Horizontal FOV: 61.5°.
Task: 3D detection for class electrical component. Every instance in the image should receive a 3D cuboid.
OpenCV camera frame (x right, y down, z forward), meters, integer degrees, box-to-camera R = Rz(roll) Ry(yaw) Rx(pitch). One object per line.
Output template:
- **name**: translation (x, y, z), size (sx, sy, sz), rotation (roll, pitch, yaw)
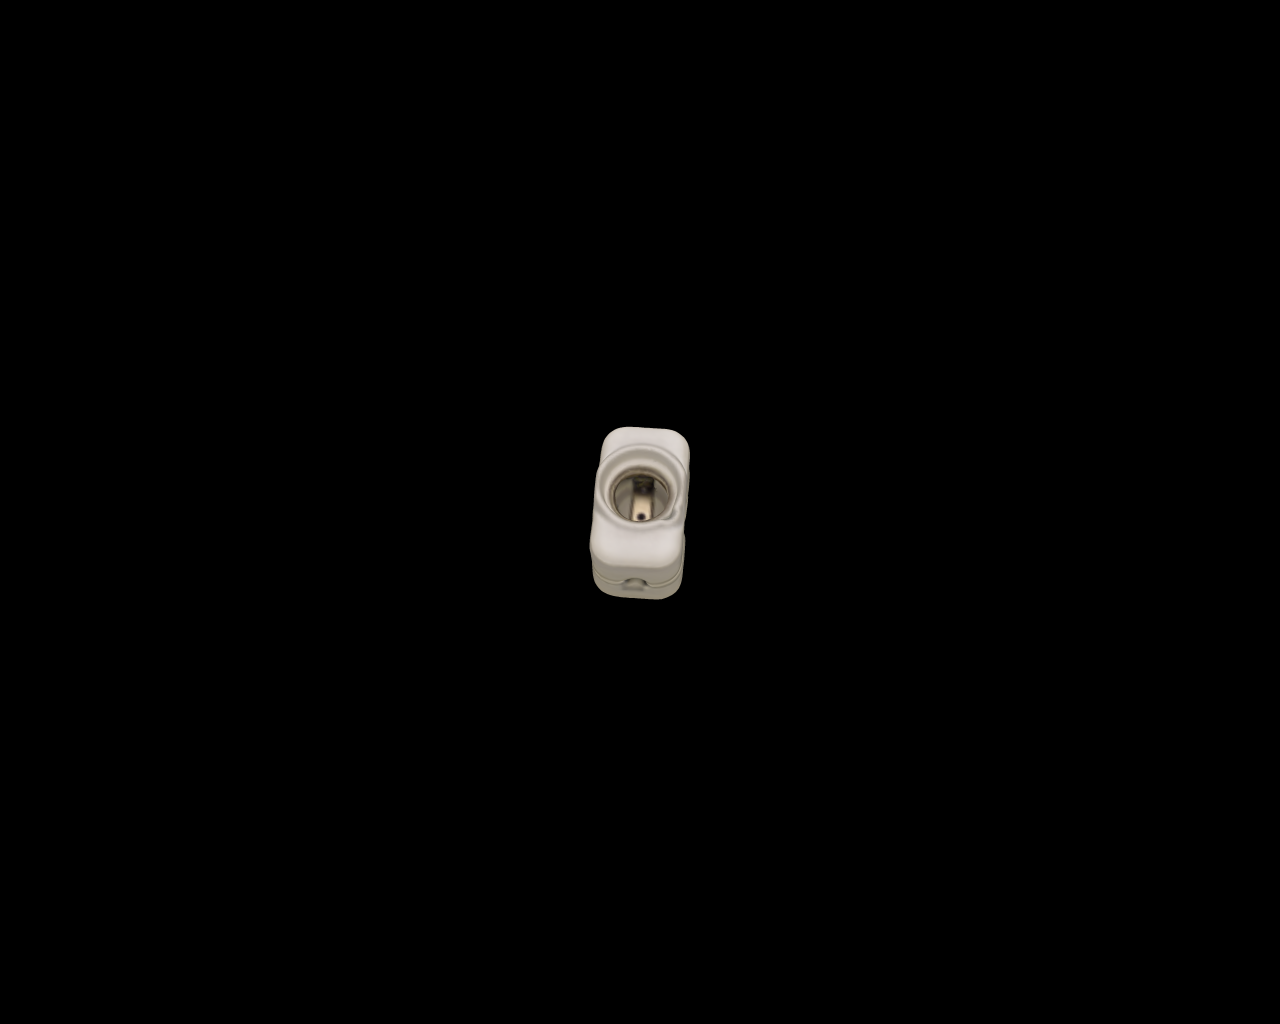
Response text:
- **electrical component**: translation (0.001, -0.003, 0.650), size (0.054, 0.095, 0.059), rotation (4, -28, 2)
